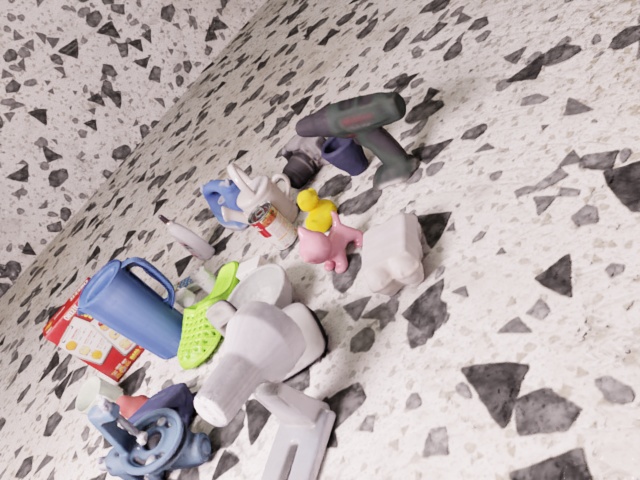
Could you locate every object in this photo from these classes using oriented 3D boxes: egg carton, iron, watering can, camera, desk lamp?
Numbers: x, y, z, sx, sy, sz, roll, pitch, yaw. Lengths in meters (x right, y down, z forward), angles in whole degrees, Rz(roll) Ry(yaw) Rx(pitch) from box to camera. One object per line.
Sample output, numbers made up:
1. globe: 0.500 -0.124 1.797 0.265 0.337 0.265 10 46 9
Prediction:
1. egg carton: 0.125 0.022 0.979 0.107 0.070 0.150 -28 34 27
2. iron: -0.256 -0.112 1.534 0.257 0.142 0.119 2 54 52
3. watering can: -0.153 -0.099 1.342 0.173 0.194 0.100 -49 31 -7
4. camera: -0.052 -0.204 1.439 0.142 0.101 0.137 8 59 54
5. desk lamp: -0.075 0.224 0.834 0.117 0.214 0.203 -16 41 40

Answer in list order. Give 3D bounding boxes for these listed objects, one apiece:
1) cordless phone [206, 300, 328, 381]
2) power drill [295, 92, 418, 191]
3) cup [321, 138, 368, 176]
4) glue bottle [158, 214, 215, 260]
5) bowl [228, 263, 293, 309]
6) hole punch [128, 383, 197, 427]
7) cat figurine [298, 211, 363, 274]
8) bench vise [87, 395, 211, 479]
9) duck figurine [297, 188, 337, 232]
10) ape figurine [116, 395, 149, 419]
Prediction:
1. cordless phone: -0.090 0.150 0.970 0.147 0.185 0.094 -36 31 15
2. power drill: 0.091 -0.200 1.153 0.229 0.209 0.075 -20 39 36
3. cup: 0.061 -0.197 1.299 0.091 0.095 0.117 -36 31 15
4. glue bottle: -0.358 -0.010 1.503 0.077 0.173 0.037 -4 50 48
5. bowl: -0.111 0.132 1.129 0.167 0.075 0.167 -31 33 23
6. hole punch: -0.307 0.326 1.114 0.108 0.091 0.101 -27 35 28
7. cat figurine: 0.010 0.004 1.094 0.067 0.118 0.128 7 58 53
8. bench vise: -0.325 0.354 0.974 0.207 0.220 0.121 -39 31 10
9. duck figurine: -0.016 -0.068 1.244 0.077 0.086 0.104 -24 36 31
10. ape figurine: -0.378 0.347 1.174 0.076 0.092 0.078 -21 38 35
